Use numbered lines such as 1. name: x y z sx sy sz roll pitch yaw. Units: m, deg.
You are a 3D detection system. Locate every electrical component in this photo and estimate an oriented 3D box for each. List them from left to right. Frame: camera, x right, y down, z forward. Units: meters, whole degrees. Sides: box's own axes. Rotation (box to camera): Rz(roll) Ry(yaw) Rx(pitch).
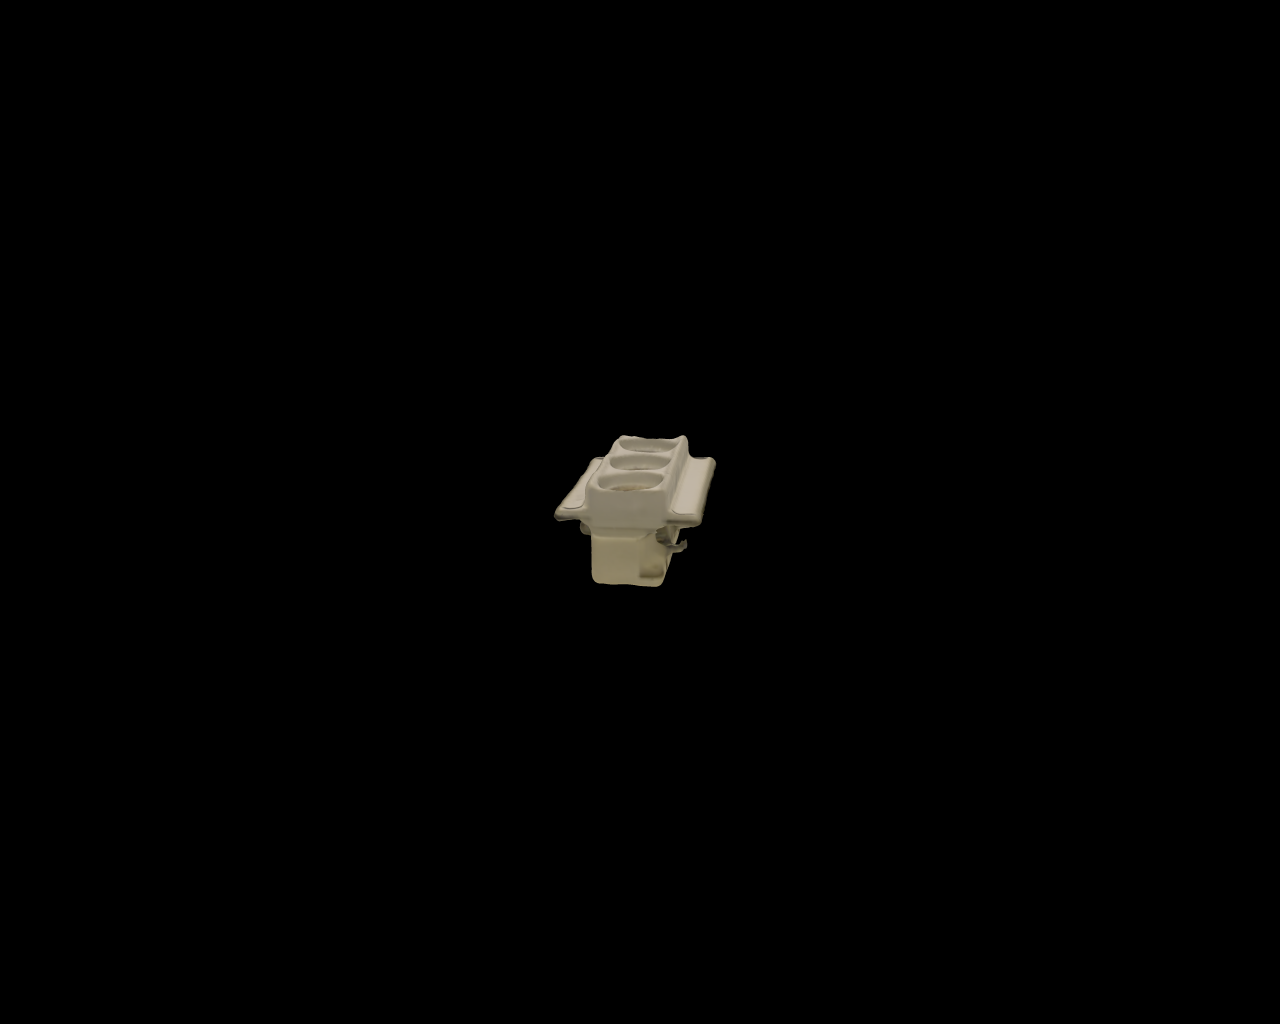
1. electrical component: 0.001 -0.003 0.650 0.079 0.063 0.121 2 18 7
